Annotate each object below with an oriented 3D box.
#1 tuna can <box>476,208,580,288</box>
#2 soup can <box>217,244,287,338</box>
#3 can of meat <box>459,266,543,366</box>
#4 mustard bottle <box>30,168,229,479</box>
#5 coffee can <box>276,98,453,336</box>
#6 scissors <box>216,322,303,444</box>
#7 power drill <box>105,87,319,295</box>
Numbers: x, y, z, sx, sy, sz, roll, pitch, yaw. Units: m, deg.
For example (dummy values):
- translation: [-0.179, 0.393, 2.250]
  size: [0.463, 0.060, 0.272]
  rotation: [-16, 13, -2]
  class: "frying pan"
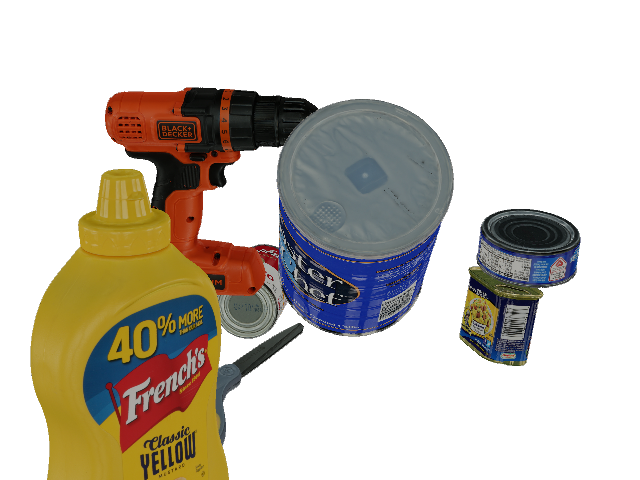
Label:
- translation: [0.178, 0.005, 0.913]
  size: [0.086, 0.034, 0.086]
  rotation: [1, 28, -1]
  class: "tuna can"
- translation: [-0.067, 0.052, 1.099]
  size: [0.068, 0.068, 0.102]
  rotation: [0, 18, 10]
  class: "soup can"
- translation: [0.199, 0.084, 1.194]
  size: [0.057, 0.084, 0.102]
  rotation: [4, 14, -18]
  class: "can of meat"
- translation: [-0.088, 0.062, 0.498]
  size: [0.058, 0.192, 0.096]
  rotation: [14, 21, 41]
  class: "mustard bottle"
- translation: [0.024, -0.010, 0.678]
  size: [0.103, 0.103, 0.140]
  rotation: [0, -24, -2]
  class: "coffee can"
- translation: [-0.065, 0.116, 0.807]
  size: [0.201, 0.016, 0.096]
  rotation: [-19, 36, -34]
  class: "scissors"
- translation: [-0.089, -0.044, 0.935]
  size: [0.184, 0.188, 0.057]
  rotation: [3, 28, 8]
  class: "power drill"
